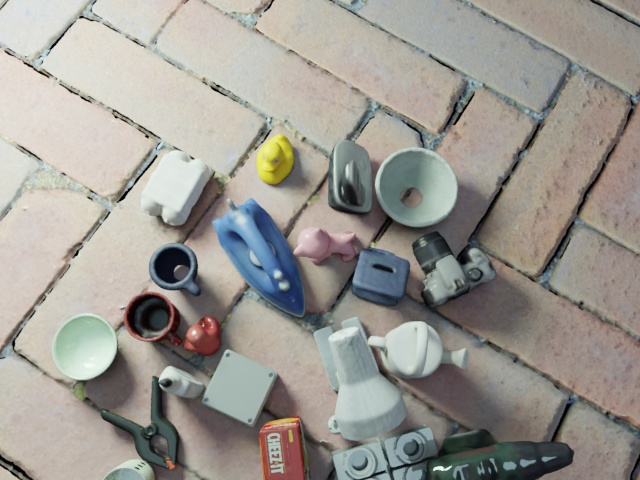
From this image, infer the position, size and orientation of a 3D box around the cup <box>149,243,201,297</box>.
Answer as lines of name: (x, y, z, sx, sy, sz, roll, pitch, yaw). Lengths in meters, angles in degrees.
cup: (-0.265, 0.068, 1.107, 0.092, 0.095, 0.117, -44, 81, -10)

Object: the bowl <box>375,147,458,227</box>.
bowl: (0.192, -0.099, 1.168, 0.167, 0.075, 0.167, 0, 77, -1)

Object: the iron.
iron: (-0.105, 0.033, 1.095, 0.119, 0.141, 0.258, -34, 80, -9)

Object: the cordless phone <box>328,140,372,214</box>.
cordless phone: (0.063, -0.137, 1.117, 0.094, 0.185, 0.147, -3, 77, -2)

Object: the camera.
camera: (0.252, 0.045, 1.122, 0.143, 0.101, 0.137, -25, 78, -7)

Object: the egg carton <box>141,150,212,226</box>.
egg carton: (-0.291, -0.106, 1.161, 0.107, 0.069, 0.150, 24, 77, 4)

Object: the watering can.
watering can: (0.178, 0.198, 1.036, 0.173, 0.194, 0.101, -10, 77, -3)

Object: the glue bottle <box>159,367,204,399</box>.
glue bottle: (-0.258, 0.255, 1.022, 0.078, 0.173, 0.037, 26, 77, 5)

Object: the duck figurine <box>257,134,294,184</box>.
duck figurine: (-0.093, -0.174, 1.173, 0.077, 0.086, 0.104, 17, 77, 3)

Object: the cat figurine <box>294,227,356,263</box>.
cat figurine: (0.010, 0.004, 1.117, 0.128, 0.118, 0.067, -7, 77, -3)

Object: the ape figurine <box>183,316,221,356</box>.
ape figurine: (-0.225, 0.182, 1.082, 0.078, 0.092, 0.076, -26, 78, -7)

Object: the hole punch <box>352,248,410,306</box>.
hole punch: (0.117, 0.067, 1.118, 0.108, 0.091, 0.101, 15, 77, 2)

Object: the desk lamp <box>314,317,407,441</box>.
desk lamp: (0.061, 0.237, 1.013, 0.118, 0.213, 0.203, -20, 78, -6)

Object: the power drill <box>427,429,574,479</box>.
power drill: (0.290, 0.379, 0.988, 0.229, 0.208, 0.075, -12, 77, -4)
